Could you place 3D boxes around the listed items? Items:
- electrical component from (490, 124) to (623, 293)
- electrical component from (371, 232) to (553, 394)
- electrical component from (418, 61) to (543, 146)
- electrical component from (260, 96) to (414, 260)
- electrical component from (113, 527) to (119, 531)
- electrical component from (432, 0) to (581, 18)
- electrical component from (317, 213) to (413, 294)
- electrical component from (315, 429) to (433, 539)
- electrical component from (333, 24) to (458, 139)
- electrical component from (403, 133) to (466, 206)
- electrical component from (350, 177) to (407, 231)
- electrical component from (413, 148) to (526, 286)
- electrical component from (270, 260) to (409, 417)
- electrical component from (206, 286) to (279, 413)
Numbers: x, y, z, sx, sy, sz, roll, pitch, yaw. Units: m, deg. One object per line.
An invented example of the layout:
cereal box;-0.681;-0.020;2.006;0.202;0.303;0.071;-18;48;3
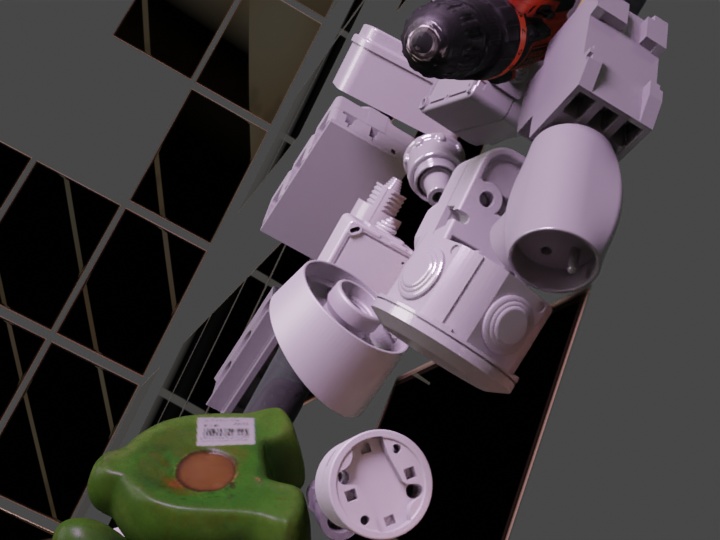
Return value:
electrical component;0.091;-0.022;0.539;0.079;0.043;0.077;-49;17;47
electrical component;0.050;0.022;0.528;0.051;0.080;0.080;-57;11;-5
electrical component;0.096;-0.126;0.742;0.061;0.061;0.096;-63;19;-10
electrical component;-0.022;-0.086;1.064;0.150;0.089;0.061;-53;14;35
electrical component;-0.196;0.267;0.972;0.048;0.100;0.099;54;126;27
electrical component;0.109;-0.207;0.750;0.113;0.057;0.078;29;90;49
electrical component;0.000;0.000;0.837;0.096;0.062;0.061;-60;11;5
electrical component;0.005;0.114;0.570;0.055;0.055;0.047;-65;8;-17
electrical component;0.040;-0.157;0.909;0.057;0.113;0.078;-62;11;11
electrical component;0.057;-0.070;0.803;0.048;0.048;0.062;-55;20;30
electrical component;0.013;-0.043;0.930;0.081;0.043;0.043;-60;11;5
electrical component;0.066;-0.016;0.607;0.095;0.054;0.059;-63;12;-10
electrical component;-0.017;0.043;0.731;0.064;0.099;0.099;-50;15;20
electrical component;-0.085;0.085;1.001;0.121;0.063;0.078;-56;13;27
